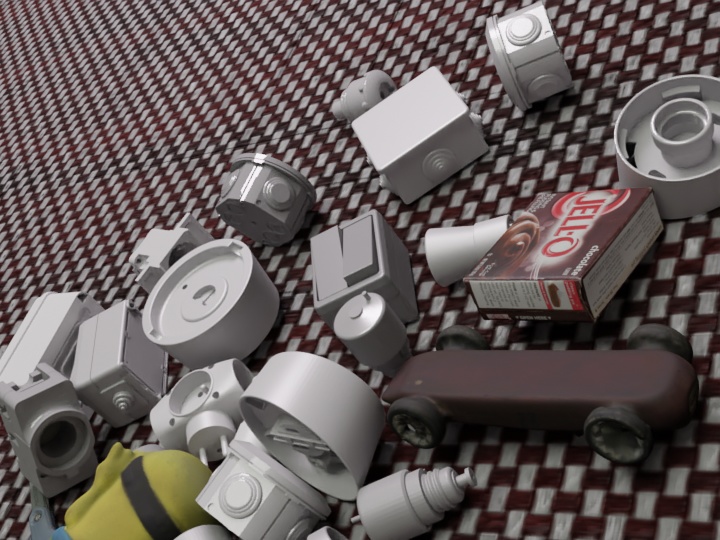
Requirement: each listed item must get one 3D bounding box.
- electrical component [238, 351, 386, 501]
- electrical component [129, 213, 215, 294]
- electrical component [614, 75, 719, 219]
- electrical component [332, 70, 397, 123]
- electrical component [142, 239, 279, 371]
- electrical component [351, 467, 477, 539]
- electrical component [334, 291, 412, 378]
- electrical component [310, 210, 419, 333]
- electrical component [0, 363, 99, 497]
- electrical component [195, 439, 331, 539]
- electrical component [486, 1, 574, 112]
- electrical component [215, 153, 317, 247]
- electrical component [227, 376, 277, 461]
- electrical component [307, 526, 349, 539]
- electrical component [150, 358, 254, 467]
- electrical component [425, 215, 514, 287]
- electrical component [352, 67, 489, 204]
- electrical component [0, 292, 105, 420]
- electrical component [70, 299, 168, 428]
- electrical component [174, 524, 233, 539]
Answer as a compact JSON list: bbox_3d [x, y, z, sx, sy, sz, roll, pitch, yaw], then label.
[{"bbox_3d":[-0.033,0.103,0.712,0.099,0.099,0.064,-4,43,38],"label":"electrical component"},{"bbox_3d":[-0.176,-0.010,0.994,0.064,0.042,0.081,10,58,47],"label":"electrical component"},{"bbox_3d":[0.223,-0.083,0.736,0.099,0.064,0.099,-12,54,18],"label":"electrical component"},{"bbox_3d":[0.002,-0.155,0.993,0.062,0.048,0.048,-12,44,41],"label":"electrical component"},{"bbox_3d":[-0.117,0.035,0.881,0.108,0.060,0.108,-22,40,20],"label":"electrical component"},{"bbox_3d":[0.035,0.141,0.661,0.078,0.040,0.040,-26,39,16],"label":"electrical component"},{"bbox_3d":[0.014,0.050,0.740,0.040,0.078,0.040,-23,39,20],"label":"electrical component"},{"bbox_3d":[0.000,0.000,0.819,0.062,0.061,0.096,-26,39,17],"label":"electrical component"},{"bbox_3d":[-0.250,0.129,0.864,0.050,0.089,0.056,-26,28,-31],"label":"electrical component"},{"bbox_3d":[-0.063,0.151,0.702,0.080,0.080,0.051,23,73,50],"label":"electrical component"},{"bbox_3d":[0.137,-0.173,0.870,0.051,0.080,0.080,-20,40,15],"label":"electrical component"},{"bbox_3d":[-0.082,-0.061,0.938,0.080,0.080,0.051,2,58,41],"label":"electrical component"},{"bbox_3d":[-0.069,0.114,0.776,0.044,0.044,0.065,-1,55,39],"label":"electrical component"},{"bbox_3d":[-0.025,0.191,0.656,0.055,0.048,0.066,-47,37,1],"label":"electrical component"},{"bbox_3d":[-0.113,0.116,0.808,0.077,0.044,0.079,-32,38,9],"label":"electrical component"},{"bbox_3d":[0.085,-0.016,0.783,0.065,0.044,0.044,-15,43,22],"label":"electrical component"},{"bbox_3d":[0.051,-0.112,0.902,0.100,0.048,0.099,-34,37,7],"label":"electrical component"},{"bbox_3d":[-0.265,0.082,0.942,0.057,0.078,0.113,-5,49,34],"label":"electrical component"},{"bbox_3d":[-0.203,0.085,0.901,0.061,0.061,0.096,-27,39,16],"label":"electrical component"},{"bbox_3d":[-0.125,0.235,0.688,0.138,0.052,0.073,-40,49,-2],"label":"electrical component"}]
